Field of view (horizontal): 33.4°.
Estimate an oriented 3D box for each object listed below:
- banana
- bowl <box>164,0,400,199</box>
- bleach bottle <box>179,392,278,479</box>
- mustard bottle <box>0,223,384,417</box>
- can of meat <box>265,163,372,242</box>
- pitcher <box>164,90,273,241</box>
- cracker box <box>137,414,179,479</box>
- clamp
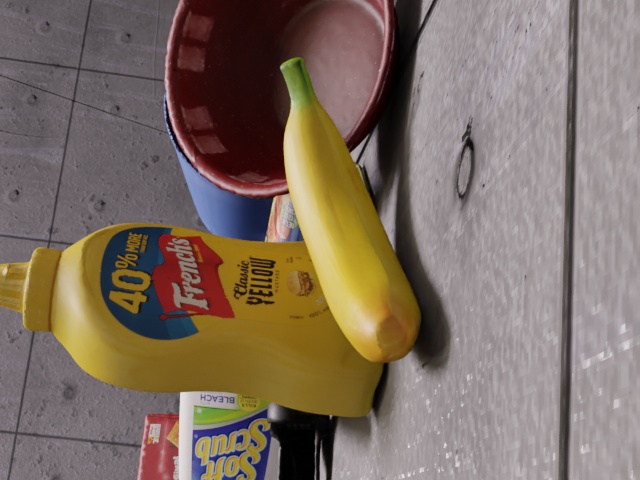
[{"bbox_3d":[0.009,-0.003,0.477,0.069,0.037,0.198,59,-173,-42],"label":"banana"},{"bbox_3d":[-0.012,-0.101,0.596,0.055,0.162,0.162,8,-91,-52],"label":"bowl"},{"bbox_3d":[-0.061,0.178,0.848,0.068,0.102,0.251,-29,-59,-82],"label":"bleach bottle"},{"bbox_3d":[-0.066,0.033,0.525,0.096,0.191,0.058,-89,9,-48],"label":"mustard bottle"},{"bbox_3d":[-0.004,0.001,0.637,0.102,0.057,0.084,-99,20,-69],"label":"can of meat"},{"bbox_3d":[-0.049,-0.060,0.867,0.243,0.145,0.149,106,-177,-76],"label":"pitcher"},{"bbox_3d":[-0.116,0.279,1.031,0.213,0.072,0.164,71,-160,-61],"label":"cracker box"},{"bbox_3d":[-0.012,0.117,0.647,0.210,0.036,0.164,-87,-2,-67],"label":"clamp"}]
